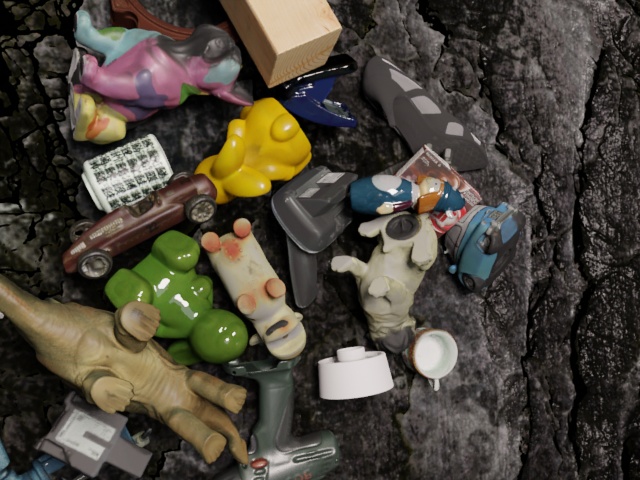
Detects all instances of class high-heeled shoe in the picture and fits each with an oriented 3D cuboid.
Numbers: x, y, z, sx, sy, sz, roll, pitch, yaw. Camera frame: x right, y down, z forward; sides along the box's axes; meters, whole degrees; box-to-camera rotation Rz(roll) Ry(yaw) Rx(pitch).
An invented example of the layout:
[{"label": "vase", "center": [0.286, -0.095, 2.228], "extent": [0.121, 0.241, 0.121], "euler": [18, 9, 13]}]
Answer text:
[{"label": "high-heeled shoe", "center": [0.171, -0.201, 0.869], "extent": [0.248, 0.086, 0.145], "euler": [18, 50, -33]}]

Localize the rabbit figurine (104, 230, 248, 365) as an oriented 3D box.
[{"label": "rabbit figurine", "center": [-0.169, 0.103, 0.680], "extent": [0.170, 0.159, 0.121], "euler": [37, 54, 14]}]

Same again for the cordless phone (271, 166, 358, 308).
[{"label": "cordless phone", "center": [-0.002, -0.003, 0.788], "extent": [0.146, 0.089, 0.184], "euler": [-45, 139, -54]}]

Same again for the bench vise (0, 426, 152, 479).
[{"label": "bench vise", "center": [-0.331, 0.284, 0.655], "extent": [0.240, 0.129, 0.223], "euler": [-25, 85, -37]}]

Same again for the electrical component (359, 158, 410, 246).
[{"label": "electrical component", "center": [0.129, -0.064, 0.839], "extent": [0.134, 0.058, 0.114], "euler": [-22, 96, -17]}]

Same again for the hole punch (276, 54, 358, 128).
[{"label": "hole punch", "center": [-0.004, -0.209, 0.772], "extent": [0.116, 0.142, 0.092], "euler": [-10, 120, -1]}]

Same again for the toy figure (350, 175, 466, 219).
[{"label": "toy figure", "center": [0.119, -0.059, 0.727], "extent": [0.155, 0.057, 0.064], "euler": [-1, 70, 8]}]

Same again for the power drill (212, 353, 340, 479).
[{"label": "power drill", "center": [-0.090, 0.265, 0.745], "extent": [0.232, 0.086, 0.207], "euler": [-7, 85, -17]}]

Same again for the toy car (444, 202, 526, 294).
[{"label": "toy car", "center": [0.247, 0.002, 0.843], "extent": [0.109, 0.161, 0.103], "euler": [-39, 57, -24]}]

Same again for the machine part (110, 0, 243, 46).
[{"label": "machine part", "center": [-0.185, -0.356, 0.741], "extent": [0.201, 0.087, 0.201], "euler": [-2, 87, -17]}]

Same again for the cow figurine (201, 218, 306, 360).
[{"label": "cow figurine", "center": [-0.086, 0.077, 0.740], "extent": [0.085, 0.127, 0.195], "euler": [-31, 79, -12]}]

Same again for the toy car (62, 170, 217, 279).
[{"label": "toy car", "center": [-0.221, -0.025, 0.655], "extent": [0.202, 0.089, 0.053], "euler": [-28, 134, -12]}]

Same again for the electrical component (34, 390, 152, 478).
[{"label": "electrical component", "center": [-0.255, 0.232, 0.619], "extent": [0.119, 0.048, 0.075], "euler": [30, 58, -13]}]

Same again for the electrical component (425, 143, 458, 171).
[{"label": "electrical component", "center": [0.174, -0.096, 0.813], "extent": [0.063, 0.021, 0.094], "euler": [10, 85, -16]}]

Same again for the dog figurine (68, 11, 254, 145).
[{"label": "dog figurine", "center": [-0.201, -0.199, 0.696], "extent": [0.219, 0.191, 0.108], "euler": [0, 56, -29]}]

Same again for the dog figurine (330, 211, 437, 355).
[{"label": "dog figurine", "center": [0.120, 0.065, 0.789], "extent": [0.172, 0.121, 0.190], "euler": [-37, 136, -7]}]

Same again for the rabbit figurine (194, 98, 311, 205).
[{"label": "rabbit figurine", "center": [-0.099, -0.103, 0.736], "extent": [0.173, 0.162, 0.121], "euler": [-33, 110, 2]}]

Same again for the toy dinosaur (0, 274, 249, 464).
[{"label": "toy dinosaur", "center": [-0.241, 0.127, 0.595], "extent": [0.470, 0.199, 0.105], "euler": [50, 55, -28]}]
